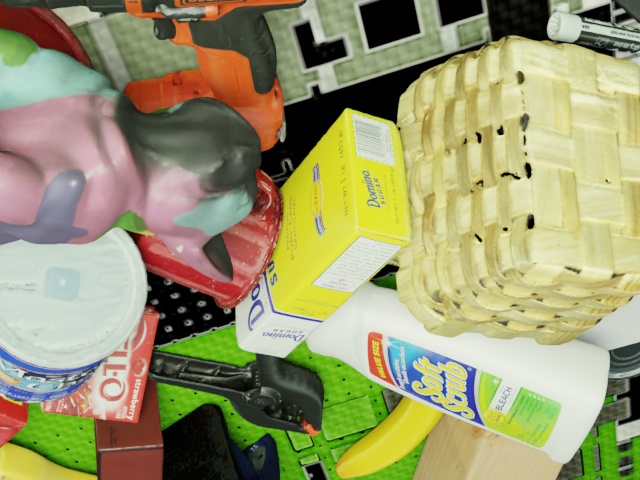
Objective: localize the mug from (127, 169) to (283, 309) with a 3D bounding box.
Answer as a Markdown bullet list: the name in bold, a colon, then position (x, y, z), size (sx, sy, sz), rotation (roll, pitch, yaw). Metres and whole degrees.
- **mug**: position (-0.076, -0.016, 0.710), size (0.081, 0.093, 0.117), rotation (23, 142, -25)

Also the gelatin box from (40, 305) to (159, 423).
- **gelatin box**: position (-0.165, 0.089, 0.802), size (0.073, 0.030, 0.089), rotation (10, 99, -21)

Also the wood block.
- **wood block**: position (0.155, 0.189, 0.960), size (0.090, 0.090, 0.206), rotation (0, 131, -14)

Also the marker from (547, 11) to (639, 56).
- **marker**: position (0.211, -0.136, 0.727), size (0.121, 0.020, 0.020), rotation (6, 130, -20)

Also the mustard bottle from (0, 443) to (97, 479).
- **mustard bottle**: position (-0.221, 0.238, 0.929), size (0.191, 0.058, 0.096), rotation (30, 119, -34)

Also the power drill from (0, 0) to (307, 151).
- **power drill**: position (-0.086, -0.113, 0.600), size (0.184, 0.057, 0.188), rotation (-3, 156, -6)

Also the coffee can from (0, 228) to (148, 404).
- **coffee can**: position (-0.177, 0.045, 0.694), size (0.102, 0.103, 0.140), rotation (6, 161, -20)

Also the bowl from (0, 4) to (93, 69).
- **bowl**: position (-0.206, -0.067, 0.629), size (0.162, 0.055, 0.162), rotation (-11, 122, -18)

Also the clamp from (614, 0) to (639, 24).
- **clamp**: position (0.268, -0.168, 0.695), size (0.210, 0.036, 0.164), rotation (-5, 125, -7)

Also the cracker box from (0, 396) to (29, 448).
- **cracker box**: position (-0.348, 0.144, 0.800), size (0.214, 0.072, 0.164), rotation (-40, 128, 22)

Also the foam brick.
- **foam brick**: position (-0.154, 0.151, 0.853), size (0.053, 0.078, 0.051), rotation (-2, 134, -12)

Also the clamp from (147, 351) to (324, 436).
- **clamp**: position (-0.044, 0.111, 0.867), size (0.120, 0.039, 0.171), rotation (-25, 139, 36)

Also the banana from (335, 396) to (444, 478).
- **banana**: position (0.074, 0.149, 0.942), size (0.069, 0.037, 0.198), rotation (18, 126, -4)

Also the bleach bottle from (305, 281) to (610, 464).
- **bleach bottle**: position (0.086, 0.090, 0.822), size (0.251, 0.068, 0.103), rotation (17, 139, 5)

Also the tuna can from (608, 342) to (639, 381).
- **tuna can**: position (0.265, 0.084, 0.931), size (0.086, 0.034, 0.086), rotation (-7, 133, -8)

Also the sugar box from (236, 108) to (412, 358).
- **sugar box**: position (-0.005, 0.001, 0.712), size (0.048, 0.093, 0.177), rotation (14, 144, -26)
